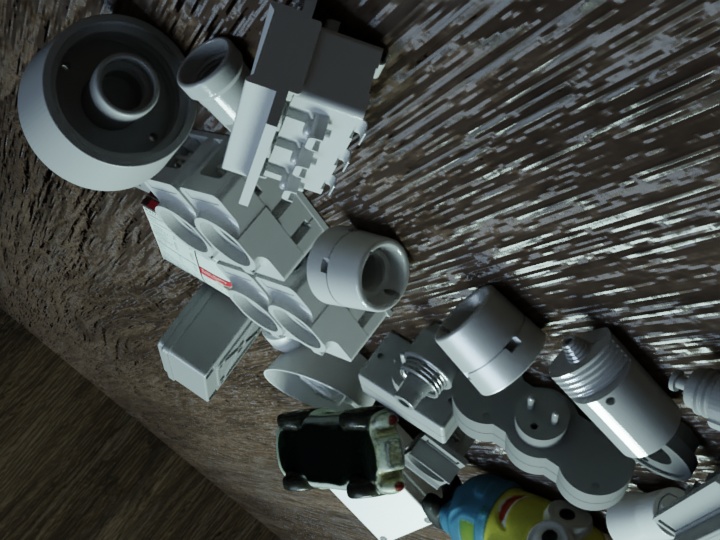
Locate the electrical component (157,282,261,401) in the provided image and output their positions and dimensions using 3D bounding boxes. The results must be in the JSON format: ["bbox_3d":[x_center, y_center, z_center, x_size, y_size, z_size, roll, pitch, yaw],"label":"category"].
[{"bbox_3d":[-0.136,0.058,1.020,0.056,0.108,0.108,34,161,6],"label":"electrical component"}]

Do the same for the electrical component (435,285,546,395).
[{"bbox_3d":[0.080,0.043,0.675,0.047,0.055,0.055,45,160,-8],"label":"electrical component"}]

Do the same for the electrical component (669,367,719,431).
[{"bbox_3d":[0.194,0.068,0.546,0.078,0.040,0.040,21,154,42],"label":"electrical component"}]

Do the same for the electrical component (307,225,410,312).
[{"bbox_3d":[0.000,0.000,0.724,0.047,0.055,0.055,12,149,45],"label":"electrical component"}]

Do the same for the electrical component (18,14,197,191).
[{"bbox_3d":[-0.156,-0.109,0.681,0.108,0.108,0.060,44,154,-16],"label":"electrical component"}]

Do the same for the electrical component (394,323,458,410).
[{"bbox_3d":[0.050,0.073,0.787,0.043,0.062,0.043,34,160,14],"label":"electrical component"}]

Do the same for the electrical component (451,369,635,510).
[{"bbox_3d":[0.125,0.105,0.739,0.138,0.052,0.073,32,160,21],"label":"electrical component"}]

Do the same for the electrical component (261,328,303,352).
[{"bbox_3d":[-0.072,0.042,0.963,0.045,0.045,0.055,20,154,43],"label":"electrical component"}]

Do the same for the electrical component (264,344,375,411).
[{"bbox_3d":[-0.030,0.099,0.990,0.099,0.064,0.099,34,160,14],"label":"electrical component"}]

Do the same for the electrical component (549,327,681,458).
[{"bbox_3d":[0.146,0.067,0.627,0.081,0.043,0.043,45,160,-19],"label":"electrical component"}]

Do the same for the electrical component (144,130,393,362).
[{"bbox_3d":[-0.071,-0.014,0.809,0.105,0.060,0.186,16,151,48],"label":"electrical component"}]

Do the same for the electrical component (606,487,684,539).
[{"bbox_3d":[0.210,0.175,0.765,0.044,0.044,0.065,38,156,0],"label":"electrical component"}]

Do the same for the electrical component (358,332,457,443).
[{"bbox_3d":[0.044,0.085,0.848,0.083,0.047,0.075,31,160,21],"label":"electrical component"}]

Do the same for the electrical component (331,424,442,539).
[{"bbox_3d":[0.022,0.202,1.050,0.078,0.057,0.113,-32,108,33],"label":"electrical component"}]

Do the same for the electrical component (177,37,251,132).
[{"bbox_3d":[-0.080,-0.109,0.641,0.040,0.040,0.046,18,158,45],"label":"electrical component"}]

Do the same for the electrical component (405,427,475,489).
[{"bbox_3d":[0.071,0.146,0.913,0.042,0.063,0.081,36,161,2],"label":"electrical component"}]

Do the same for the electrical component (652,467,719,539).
[{"bbox_3d":[0.228,0.145,0.625,0.079,0.063,0.121,34,161,12],"label":"electrical component"}]

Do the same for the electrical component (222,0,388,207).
[{"bbox_3d":[-0.031,-0.084,0.568,0.063,0.078,0.121,18,163,-8],"label":"electrical component"}]
